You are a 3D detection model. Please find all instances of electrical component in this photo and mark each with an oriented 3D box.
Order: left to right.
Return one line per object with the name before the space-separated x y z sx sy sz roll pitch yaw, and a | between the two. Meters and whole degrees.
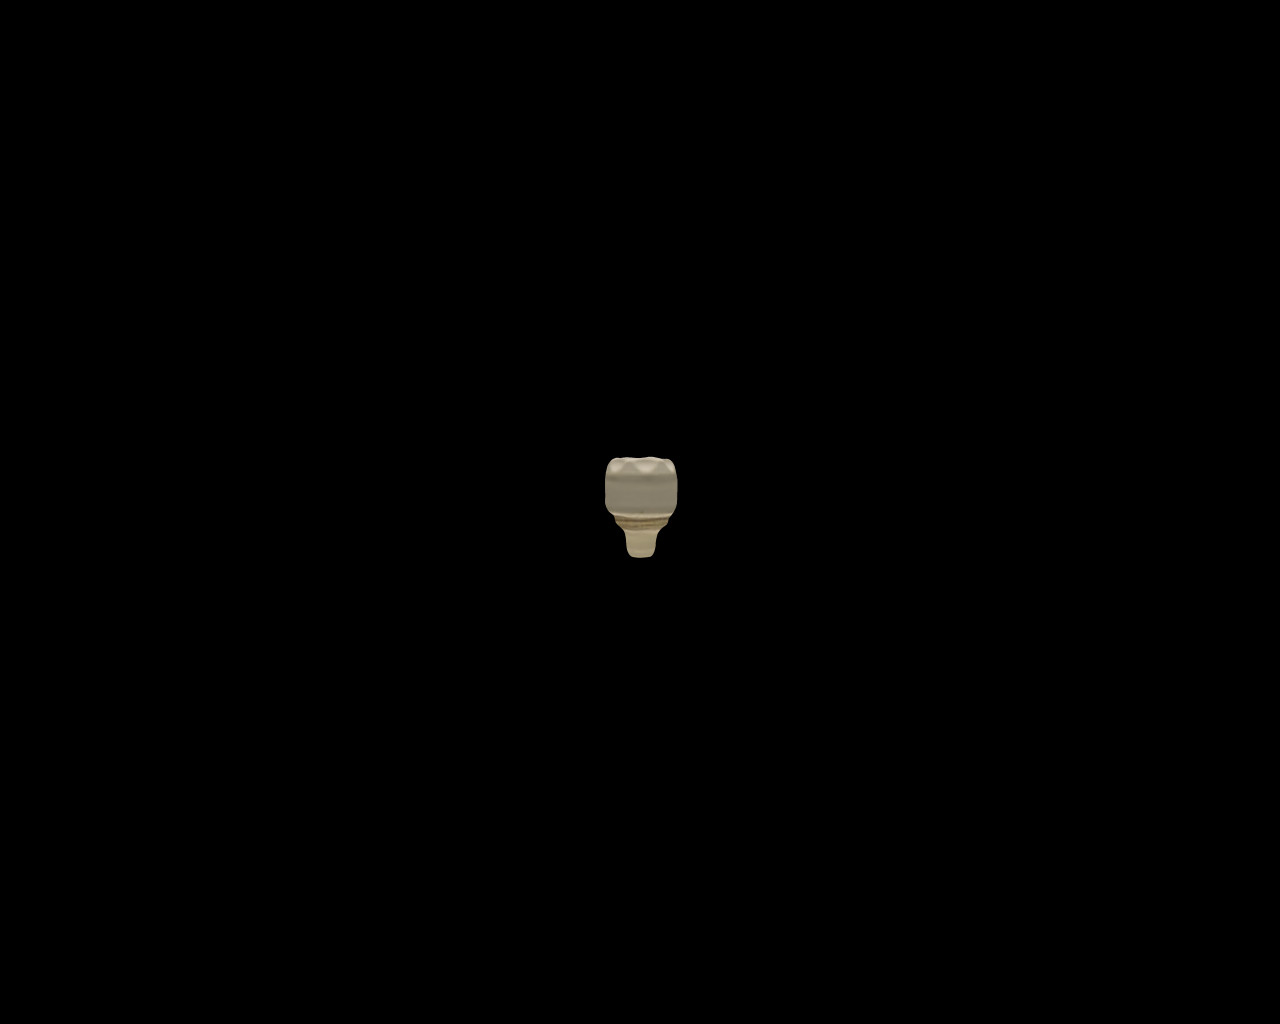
electrical component | 0.001 -0.003 0.650 0.043 0.062 0.043 0 4 0
